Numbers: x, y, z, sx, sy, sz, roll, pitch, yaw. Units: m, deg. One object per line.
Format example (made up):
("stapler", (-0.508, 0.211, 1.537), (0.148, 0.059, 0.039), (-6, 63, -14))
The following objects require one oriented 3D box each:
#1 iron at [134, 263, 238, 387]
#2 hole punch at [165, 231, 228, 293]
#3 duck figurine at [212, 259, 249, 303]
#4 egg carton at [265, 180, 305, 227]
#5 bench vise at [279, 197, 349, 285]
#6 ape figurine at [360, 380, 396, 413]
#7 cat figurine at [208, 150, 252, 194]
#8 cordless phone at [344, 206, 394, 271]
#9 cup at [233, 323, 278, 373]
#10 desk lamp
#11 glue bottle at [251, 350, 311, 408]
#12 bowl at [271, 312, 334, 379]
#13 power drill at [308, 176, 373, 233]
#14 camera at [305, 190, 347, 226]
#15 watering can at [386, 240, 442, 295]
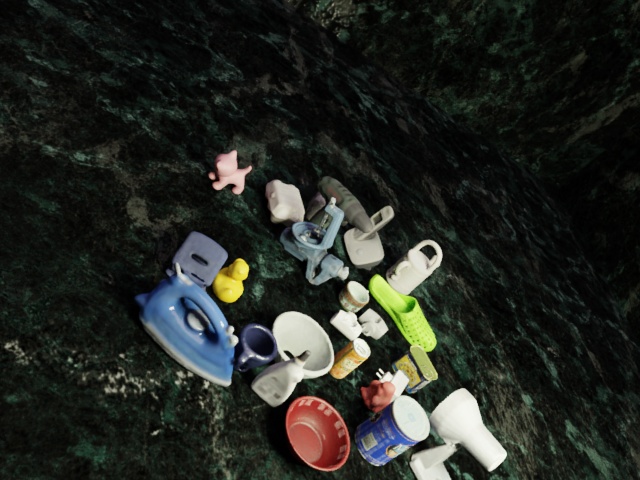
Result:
("iron", (-0.240, 0.167, 1.148), (0.258, 0.141, 0.119), (45, 33, 3))
("hole punch", (-0.275, 0.052, 1.289), (0.109, 0.091, 0.101), (34, 34, -13))
("duck figurine", (-0.200, 0.088, 1.333), (0.078, 0.086, 0.104), (31, 35, -18))
("egg carton", (-0.106, -0.107, 1.669), (0.108, 0.069, 0.150), (16, 42, -35))
("bench vise", (0.017, 0.000, 1.540), (0.207, 0.219, 0.121), (39, 33, -7))
("ape figurine", (0.146, 0.370, 1.374), (0.076, 0.092, 0.078), (46, 33, 4))
("cat figurine", (-0.247, -0.193, 1.573), (0.128, 0.117, 0.067), (7, 47, -43))
("cordless phone", (0.163, -0.009, 1.737), (0.094, 0.184, 0.147), (16, 41, -35))
("cup", (-0.154, 0.242, 1.197), (0.091, 0.094, 0.118), (44, 33, 2))
("desk lamp", (0.311, 0.478, 1.315), (0.118, 0.213, 0.203), (2, 50, -46))
("glue bottle", (-0.070, 0.276, 1.177), (0.078, 0.173, 0.037), (43, 33, 0))
("bowl", (-0.055, 0.252, 1.310), (0.168, 0.074, 0.167), (28, 36, -22))
("power drill", (0.036, -0.058, 1.637), (0.076, 0.208, 0.229), (0, 52, -47))
("camera", (0.040, -0.103, 1.791), (0.137, 0.100, 0.143), (36, 33, -10))
("watering can", (0.306, 0.075, 1.786), (0.101, 0.193, 0.173), (48, 33, 8))
